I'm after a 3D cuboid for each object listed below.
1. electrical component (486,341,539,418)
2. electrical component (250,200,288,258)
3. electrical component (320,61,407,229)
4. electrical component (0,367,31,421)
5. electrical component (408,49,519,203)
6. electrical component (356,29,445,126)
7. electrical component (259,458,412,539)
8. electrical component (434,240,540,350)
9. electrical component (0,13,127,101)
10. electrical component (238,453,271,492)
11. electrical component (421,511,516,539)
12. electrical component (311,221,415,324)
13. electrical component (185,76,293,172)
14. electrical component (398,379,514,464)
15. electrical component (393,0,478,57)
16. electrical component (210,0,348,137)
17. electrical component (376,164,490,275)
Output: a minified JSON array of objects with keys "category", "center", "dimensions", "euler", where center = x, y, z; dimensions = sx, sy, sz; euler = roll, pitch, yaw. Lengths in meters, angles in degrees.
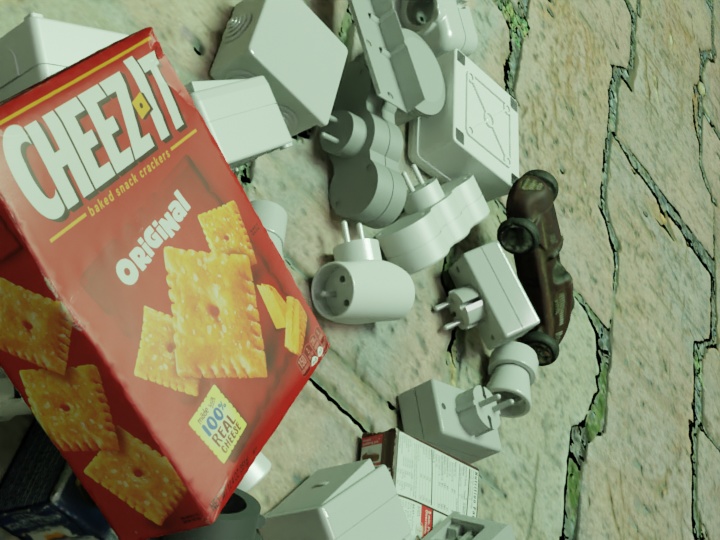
[{"category":"electrical component","center":[0.136,0.098,0.967],"dimensions":[0.045,0.045,0.055],"euler":[46,43,-29]},{"category":"electrical component","center":[-0.071,-0.017,0.760],"dimensions":[0.044,0.044,0.065],"euler":[37,43,-37]},{"category":"electrical component","center":[-0.007,-0.107,0.872],"dimensions":[0.074,0.052,0.138],"euler":[19,60,-47]},{"category":"electrical component","center":[-0.197,0.014,0.564],"dimensions":[0.063,0.079,0.121],"euler":[-1,74,-29]},{"category":"electrical component","center":[0.100,-0.133,1.016],"dimensions":[0.109,0.056,0.108],"euler":[31,51,-41]},{"category":"electrical component","center":[0.035,-0.168,0.955],"dimensions":[0.080,0.051,0.080],"euler":[26,55,-44]},{"category":"electrical component","center":[-0.022,0.171,0.719],"dimensions":[0.096,0.062,0.061],"euler":[-21,92,-53]},{"category":"electrical component","center":[0.102,0.029,0.950],"dimensions":[0.076,0.047,0.083],"euler":[-22,78,-19]},{"category":"electrical component","center":[-0.173,-0.108,0.654],"dimensions":[0.096,0.062,0.061],"euler":[-2,76,-52]},{"category":"electrical component","center":[-0.092,0.109,0.677],"dimensions":[0.065,0.044,0.044],"euler":[58,38,-9]},{"category":"electrical component","center":[0.055,0.248,0.743],"dimensions":[0.150,0.062,0.089],"euler":[-30,111,-41]},{"category":"electrical component","center":[0.000,0.000,0.840],"dimensions":[0.077,0.043,0.079],"euler":[5,71,-51]},{"category":"electrical component","center":[-0.097,-0.099,0.745],"dimensions":[0.096,0.062,0.061],"euler":[-29,98,-53]},{"category":"electrical component","center":[0.088,0.117,0.866],"dimensions":[0.083,0.076,0.047],"euler":[24,46,-44]},{"category":"electrical component","center":[0.067,-0.247,1.028],"dimensions":[0.059,0.054,0.095],"euler":[-5,78,-53]},{"category":"electrical component","center":[-0.062,-0.160,0.829],"dimensions":[0.100,0.048,0.099],"euler":[41,45,-33]},{"category":"electrical component","center":[0.057,-0.055,0.930],"dimensions":[0.138,0.052,0.073],"euler":[-40,107,-51]}]
